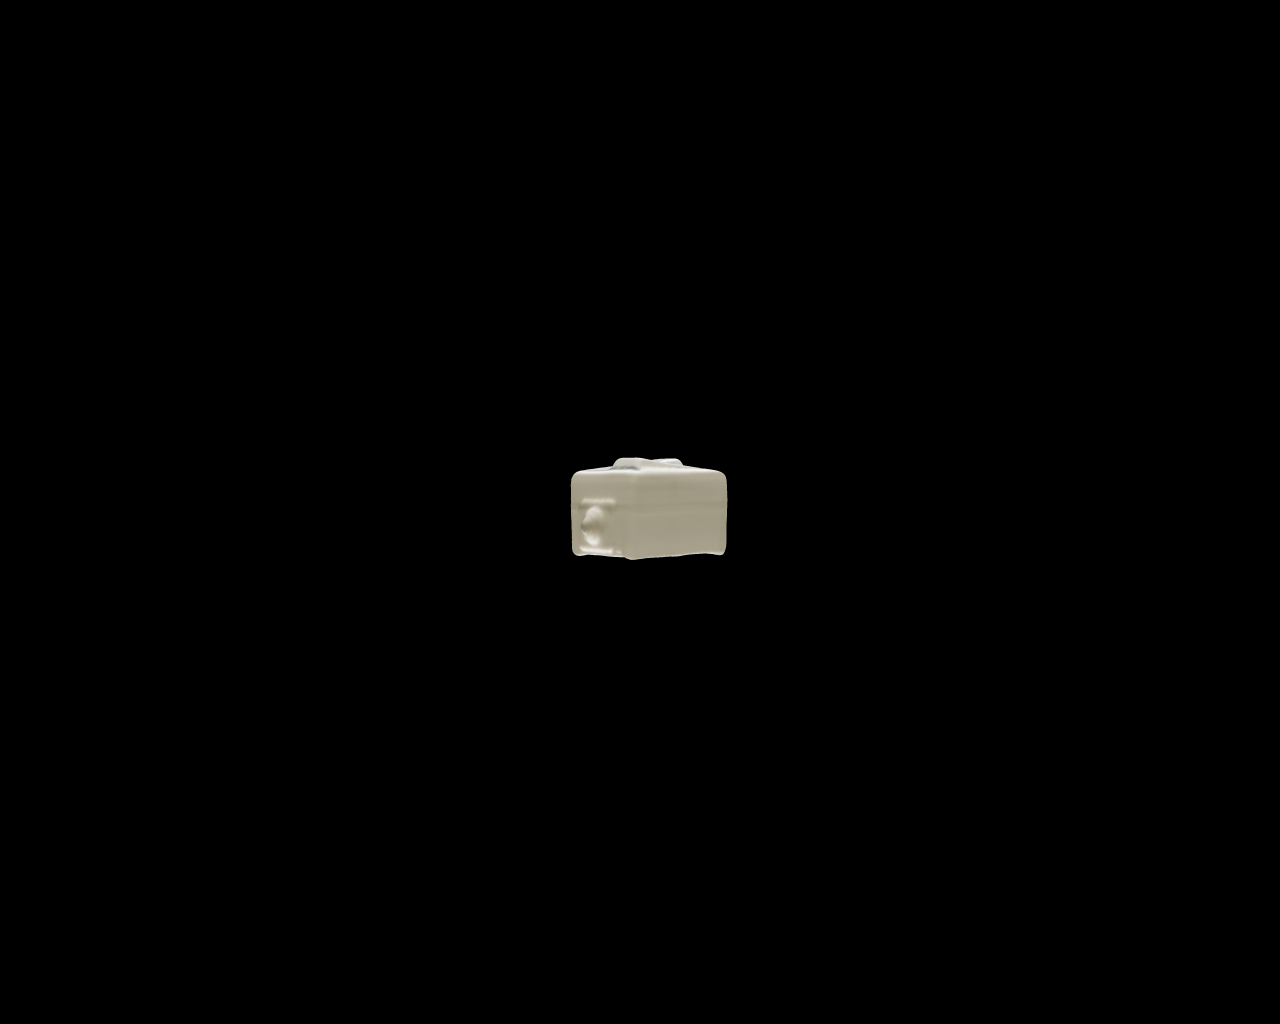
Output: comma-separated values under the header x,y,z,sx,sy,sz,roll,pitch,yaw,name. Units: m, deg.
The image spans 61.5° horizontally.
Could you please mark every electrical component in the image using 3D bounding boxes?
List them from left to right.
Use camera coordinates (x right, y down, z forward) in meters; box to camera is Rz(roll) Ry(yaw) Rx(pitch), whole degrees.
x,y,z,sx,sy,sz,roll,pitch,yaw,name
0.001,-0.003,0.650,0.096,0.061,0.061,-2,3,-40,electrical component
